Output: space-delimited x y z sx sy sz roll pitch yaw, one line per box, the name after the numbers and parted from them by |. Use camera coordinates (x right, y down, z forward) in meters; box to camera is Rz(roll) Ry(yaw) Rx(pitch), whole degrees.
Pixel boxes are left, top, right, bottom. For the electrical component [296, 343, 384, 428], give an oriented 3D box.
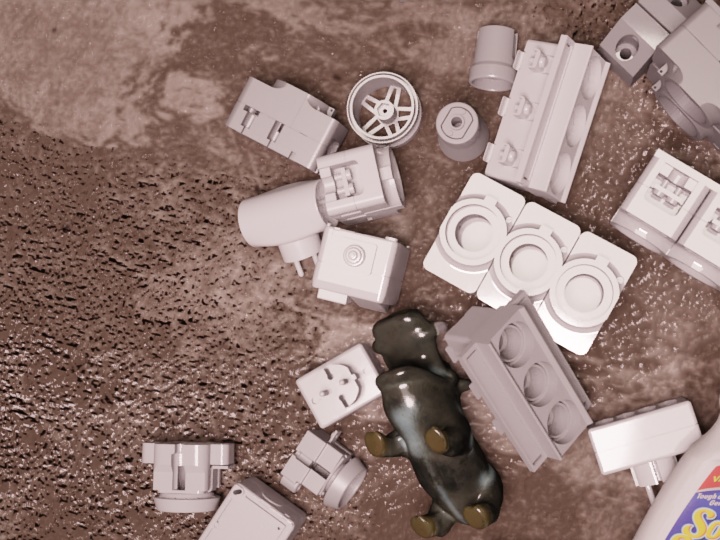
-0.016 0.097 0.900 0.066 0.077 0.047 -31 82 7 | electrical component

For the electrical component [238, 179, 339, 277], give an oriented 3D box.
-0.055 -0.032 0.929 0.077 0.043 0.079 -13 106 25 | electrical component

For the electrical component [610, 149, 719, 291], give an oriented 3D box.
0.279 -0.024 0.846 0.150 0.089 0.061 33 93 11 | electrical component

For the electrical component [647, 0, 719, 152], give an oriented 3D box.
0.307 -0.110 0.838 0.060 0.105 0.186 -42 80 6 | electrical component

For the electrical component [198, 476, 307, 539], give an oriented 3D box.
-0.098 0.232 0.915 0.062 0.061 0.096 34 93 11 | electrical component

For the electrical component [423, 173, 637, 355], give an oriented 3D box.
0.139 -0.005 0.885 0.150 0.062 0.089 30 92 11 | electrical component

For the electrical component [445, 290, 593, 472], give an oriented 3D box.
0.124 0.087 0.852 0.079 0.063 0.121 -44 114 -24 | electrical component

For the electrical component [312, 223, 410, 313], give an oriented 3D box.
0.000 0.000 0.893 0.062 0.096 0.061 13 89 11 | electrical component

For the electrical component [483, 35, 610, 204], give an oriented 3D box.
0.152 -0.124 0.888 0.063 0.079 0.121 18 90 33 | electrical component

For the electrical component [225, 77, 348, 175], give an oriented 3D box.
-0.061 -0.128 0.935 0.089 0.050 0.055 28 93 11 | electrical component

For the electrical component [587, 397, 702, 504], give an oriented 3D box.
0.235 0.151 0.866 0.083 0.047 0.075 -18 85 9 | electrical component

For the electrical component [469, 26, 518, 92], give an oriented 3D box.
0.115 -0.179 0.912 0.040 0.040 0.046 6 83 11 | electrical component

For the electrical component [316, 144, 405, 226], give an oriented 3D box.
0.004 -0.071 0.900 0.056 0.089 0.050 -13 84 9 | electrical component

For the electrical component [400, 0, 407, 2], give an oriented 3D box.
0.055 -0.300 0.916 0.063 0.079 0.121 -2 86 -12 | electrical component

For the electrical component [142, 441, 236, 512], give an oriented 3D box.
-0.149 0.178 0.930 0.078 0.058 0.057 0 84 10 | electrical component

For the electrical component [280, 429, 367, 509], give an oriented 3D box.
-0.028 0.170 0.915 0.055 0.048 0.066 34 93 18 | electrical component

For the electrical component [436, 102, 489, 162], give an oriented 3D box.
0.084 -0.117 0.900 0.044 0.065 0.044 -1 87 10 | electrical component
